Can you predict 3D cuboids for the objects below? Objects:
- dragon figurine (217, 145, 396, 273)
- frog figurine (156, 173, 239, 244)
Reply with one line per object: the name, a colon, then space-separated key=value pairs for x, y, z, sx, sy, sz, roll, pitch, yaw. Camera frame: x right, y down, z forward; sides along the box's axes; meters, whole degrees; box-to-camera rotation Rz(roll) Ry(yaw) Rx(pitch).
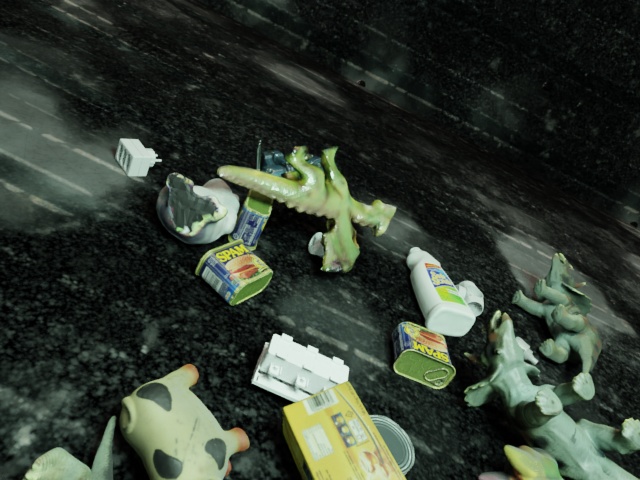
dragon figurine: x=0.003 y=-0.050 z=1.000 sx=0.413 sy=0.245 sz=0.120 roll=-13 pitch=162 yaw=-44
frog figurine: x=-0.215 y=-0.056 z=0.934 sx=0.160 sy=0.137 sz=0.122 roll=-46 pitch=151 yaw=-86
